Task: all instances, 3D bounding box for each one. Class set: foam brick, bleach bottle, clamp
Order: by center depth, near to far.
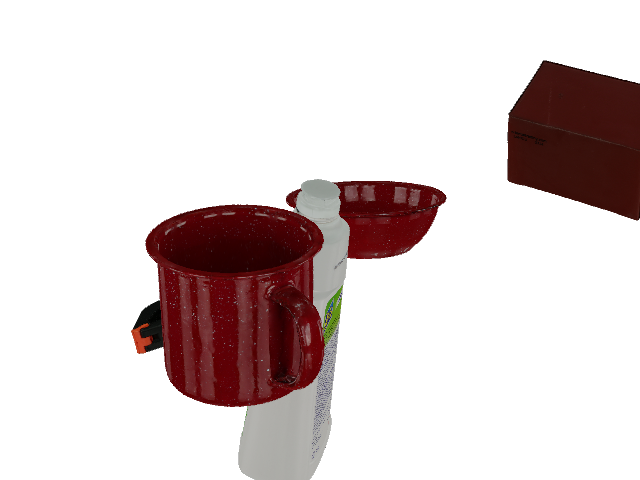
[{"bbox_3d":[0.147,-0.056,0.583,0.078,0.051,0.053,20,-36,25],"label":"foam brick"},{"bbox_3d":[-0.014,0.066,0.816,0.068,0.251,0.102,13,31,7],"label":"bleach bottle"},{"bbox_3d":[-0.127,0.069,1.145,0.120,0.039,0.171,-6,24,35],"label":"clamp"}]

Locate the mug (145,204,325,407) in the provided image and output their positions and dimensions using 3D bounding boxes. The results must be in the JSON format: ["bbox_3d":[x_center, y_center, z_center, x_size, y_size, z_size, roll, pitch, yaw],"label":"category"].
[{"bbox_3d":[-0.037,0.039,0.565,0.093,0.081,0.117,-19,30,-36],"label":"mug"}]

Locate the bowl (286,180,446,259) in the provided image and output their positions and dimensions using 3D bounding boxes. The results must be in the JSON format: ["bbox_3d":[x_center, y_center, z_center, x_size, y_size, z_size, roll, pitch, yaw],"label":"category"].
[{"bbox_3d":[0.046,-0.019,1.075,0.162,0.055,0.162,-2,14,0],"label":"bowl"}]
